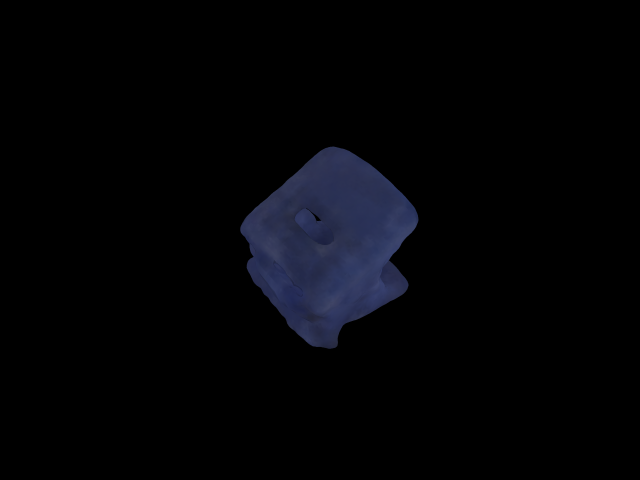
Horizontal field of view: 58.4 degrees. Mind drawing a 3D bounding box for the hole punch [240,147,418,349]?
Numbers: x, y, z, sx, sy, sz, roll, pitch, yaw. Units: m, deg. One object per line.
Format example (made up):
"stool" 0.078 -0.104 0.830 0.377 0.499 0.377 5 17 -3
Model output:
"hole punch" 0.004 0.001 0.400 0.101 0.091 0.108 -26 49 -25
